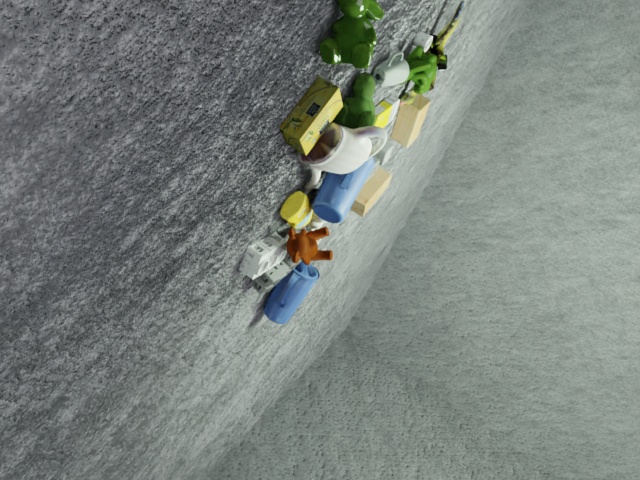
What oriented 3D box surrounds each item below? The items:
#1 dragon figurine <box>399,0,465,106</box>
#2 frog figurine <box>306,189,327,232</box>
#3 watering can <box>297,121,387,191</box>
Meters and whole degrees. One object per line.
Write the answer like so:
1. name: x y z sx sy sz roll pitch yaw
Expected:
1. dragon figurine: 0.410 -0.671 1.911 0.407 0.122 0.245 -58 -178 11
2. frog figurine: 0.005 -0.087 1.734 0.139 0.123 0.158 -74 -179 -76
3. watering can: 0.024 -0.229 1.450 0.343 0.106 0.223 -29 156 34
